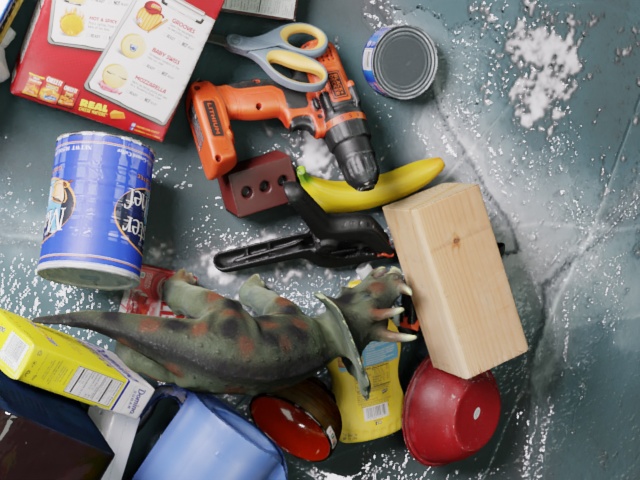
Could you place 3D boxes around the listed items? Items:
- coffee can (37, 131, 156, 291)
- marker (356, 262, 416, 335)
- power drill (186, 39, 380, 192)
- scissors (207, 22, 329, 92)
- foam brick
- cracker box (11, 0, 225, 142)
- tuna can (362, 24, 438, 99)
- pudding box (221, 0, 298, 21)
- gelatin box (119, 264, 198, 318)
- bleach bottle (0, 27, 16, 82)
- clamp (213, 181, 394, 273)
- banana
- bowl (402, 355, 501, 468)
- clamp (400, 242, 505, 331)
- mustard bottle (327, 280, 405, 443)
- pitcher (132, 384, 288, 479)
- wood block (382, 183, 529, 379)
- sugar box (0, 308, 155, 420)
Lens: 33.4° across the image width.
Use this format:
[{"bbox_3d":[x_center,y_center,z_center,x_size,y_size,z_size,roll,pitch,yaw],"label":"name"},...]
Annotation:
[{"bbox_3d":[-0.226,-0.028,1.084,0.102,0.103,0.140,11,74,-25],"label":"coffee can"},{"bbox_3d":[0.083,0.077,1.306,0.020,0.020,0.121,-40,113,-11],"label":"marker"},{"bbox_3d":[-0.040,-0.121,1.157,0.187,0.057,0.184,-14,71,-19],"label":"power drill"},{"bbox_3d":[-0.077,-0.222,1.154,0.202,0.016,0.096,27,58,4],"label":"scissors"},{"bbox_3d":[-0.069,-0.063,1.195,0.078,0.051,0.053,-19,108,-18],"label":"foam brick"},{"bbox_3d":[-0.196,-0.224,1.065,0.164,0.072,0.214,17,114,-25],"label":"cracker box"},{"bbox_3d":[0.092,-0.208,1.243,0.086,0.034,0.086,-5,102,-22],"label":"tuna can"},{"bbox_3d":[-0.076,-0.288,1.152,0.113,0.039,0.090,4,103,-22],"label":"pudding box"},{"bbox_3d":[-0.183,0.075,1.188,0.073,0.030,0.089,14,96,-26],"label":"gelatin box"},{"bbox_3d":[-0.381,-0.110,1.049,0.102,0.068,0.251,39,82,-22],"label":"bleach bottle"},{"bbox_3d":[-0.008,0.001,1.219,0.209,0.165,0.036,13,52,-41],"label":"clamp"},{"bbox_3d":[0.054,-0.062,1.244,0.197,0.070,0.037,-8,62,-28],"label":"banana"},{"bbox_3d":[0.175,0.211,1.326,0.161,0.055,0.162,-9,103,-41],"label":"bowl"},{"bbox_3d":[0.160,0.041,1.317,0.120,0.039,0.171,29,83,-21],"label":"clamp"},{"bbox_3d":[0.052,0.142,1.285,0.096,0.058,0.191,-11,105,-20],"label":"mustard bottle"},{"bbox_3d":[-0.167,0.290,1.195,0.243,0.149,0.144,-52,130,-2],"label":"pitcher"},{"bbox_3d":[0.158,0.045,1.246,0.090,0.090,0.206,-22,101,-18],"label":"wood block"},{"bbox_3d":[-0.260,0.127,1.098,0.176,0.093,0.048,29,92,-50],"label":"sugar box"}]
